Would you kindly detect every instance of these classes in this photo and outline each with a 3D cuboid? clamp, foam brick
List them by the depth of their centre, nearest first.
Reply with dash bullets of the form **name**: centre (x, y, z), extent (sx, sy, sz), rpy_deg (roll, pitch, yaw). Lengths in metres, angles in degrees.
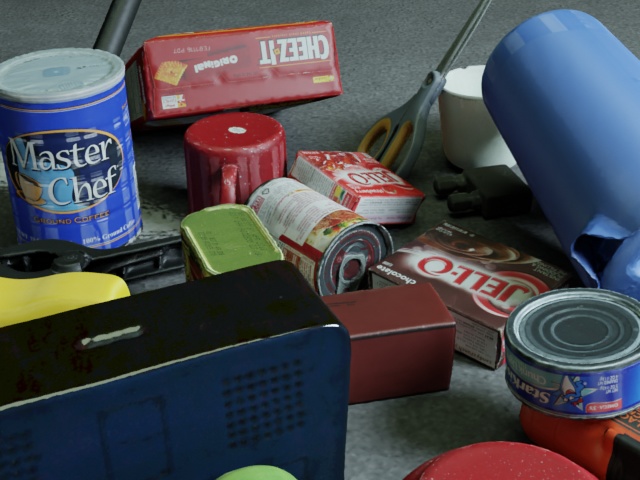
- **foam brick**: centre (0.041, 0.065, 0.678), extent (0.078, 0.051, 0.053), rpy_deg (-7, 29, -9)
- **clamp**: centre (-0.173, 0.032, 0.763), extent (0.171, 0.039, 0.120), rpy_deg (-3, 23, 7)
- **clamp**: centre (-0.214, -0.151, 1.013), extent (0.036, 0.165, 0.210), rpy_deg (24, 30, -23)

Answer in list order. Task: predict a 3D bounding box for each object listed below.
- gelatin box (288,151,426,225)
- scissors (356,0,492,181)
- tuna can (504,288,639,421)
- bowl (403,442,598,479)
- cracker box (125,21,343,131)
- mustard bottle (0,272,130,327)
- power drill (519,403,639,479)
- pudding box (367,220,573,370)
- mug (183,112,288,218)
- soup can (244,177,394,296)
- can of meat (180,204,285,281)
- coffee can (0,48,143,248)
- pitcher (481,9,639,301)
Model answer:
- **gelatin box**: centre (0.030, -0.042, 0.851), extent (0.089, 0.030, 0.073), rpy_deg (-3, 34, -48)
- **scissors**: centre (0.085, -0.129, 0.930), extent (0.016, 0.201, 0.096), rpy_deg (30, -9, -28)
- **tuna can**: centre (0.145, 0.061, 0.593), extent (0.086, 0.034, 0.086), rpy_deg (-7, 27, 3)
- **bowl**: centre (0.091, 0.149, 0.521), extent (0.162, 0.055, 0.162), rpy_deg (-2, 29, 1)
- **cracker box**: centre (-0.089, -0.147, 0.971), extent (0.164, 0.072, 0.214), rpy_deg (-10, 5, -14)
- **mustard bottle**: centre (-0.210, 0.062, 0.645), extent (0.191, 0.096, 0.058), rpy_deg (3, 32, 5)
- **power drill**: centre (0.236, 0.100, 0.596), extent (0.187, 0.057, 0.185), rpy_deg (-23, 35, -33)
- **pudding box**: centre (0.103, 0.035, 0.739), extent (0.114, 0.039, 0.089), rpy_deg (23, 37, 36)
- **mug**: centre (-0.068, -0.046, 0.852), extent (0.093, 0.081, 0.117), rpy_deg (1, 29, 5)
- **soup can**: centre (-0.005, 0.001, 0.778), extent (0.068, 0.068, 0.102), rpy_deg (-22, 34, -32)
- **can of meat**: centre (-0.056, 0.034, 0.705), extent (0.057, 0.084, 0.102), rpy_deg (-12, 31, -17)
- **coffee can**: centre (-0.197, -0.068, 0.839), extent (0.103, 0.140, 0.103), rpy_deg (-1, 29, 1)
- **pitcher**: centre (0.215, -0.056, 0.754), extent (0.145, 0.149, 0.243), rpy_deg (-31, 45, 9)
